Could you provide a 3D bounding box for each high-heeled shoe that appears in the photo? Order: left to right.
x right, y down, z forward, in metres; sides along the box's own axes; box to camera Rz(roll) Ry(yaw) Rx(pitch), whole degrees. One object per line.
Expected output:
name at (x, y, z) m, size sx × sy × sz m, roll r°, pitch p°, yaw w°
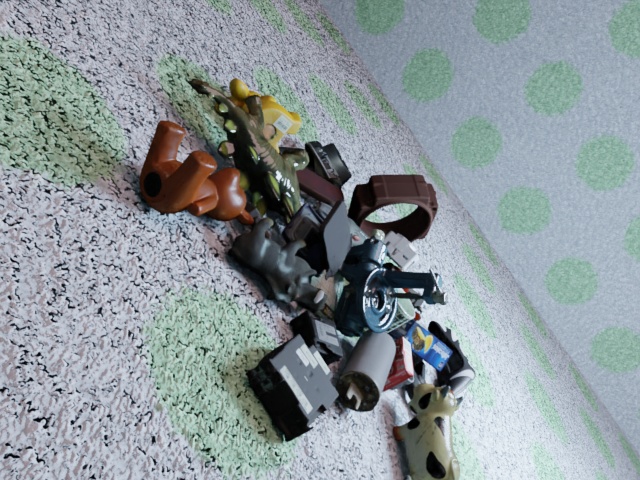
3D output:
high-heeled shoe at (0.298, 0.281, 1.294) m, size 0.145 × 0.086 × 0.248 m, roll 51°, pitch 21°, yaw 7°

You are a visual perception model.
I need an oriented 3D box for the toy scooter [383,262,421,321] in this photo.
toy scooter at (0.187, 0.144, 1.262) m, size 0.135 × 0.075 × 0.184 m, roll 42°, pitch 30°, yaw -26°

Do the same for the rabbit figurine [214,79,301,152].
rabbit figurine at (-0.149, -0.274, 1.174) m, size 0.162 × 0.122 × 0.173 m, roll 24°, pitch 23°, yaw -35°

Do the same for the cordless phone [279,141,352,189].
cordless phone at (-0.022, -0.176, 1.314) m, size 0.184 × 0.089 × 0.146 m, roll -6°, pitch 63°, yaw -52°

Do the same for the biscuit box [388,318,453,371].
biscuit box at (0.222, 0.225, 1.194) m, size 0.063 × 0.059 × 0.202 m, roll 31°, pitch -6°, yaw 48°

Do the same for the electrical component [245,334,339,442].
electrical component at (-0.034, 0.206, 0.779) m, size 0.115 × 0.058 × 0.134 m, roll 59°, pitch 23°, yaw 4°

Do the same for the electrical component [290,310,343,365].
electrical component at (0.006, 0.174, 0.912) m, size 0.119 × 0.048 × 0.075 m, roll 32°, pitch 33°, yaw -39°

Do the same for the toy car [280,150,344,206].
toy car at (-0.025, -0.128, 1.224) m, size 0.202 × 0.053 × 0.089 m, roll 27°, pitch 59°, yaw -32°

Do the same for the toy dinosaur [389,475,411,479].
toy dinosaur at (0.150, 0.501, 0.676) m, size 0.404 × 0.131 × 0.192 m, roll 61°, pitch 24°, yaw -1°

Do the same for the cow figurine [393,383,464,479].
cow figurine at (0.201, 0.343, 0.957) m, size 0.085 × 0.127 × 0.195 m, roll 43°, pitch 28°, yaw -33°

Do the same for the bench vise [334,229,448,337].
bench vise at (0.129, 0.080, 0.992) m, size 0.128 × 0.241 × 0.223 m, roll 54°, pitch 51°, yaw -35°

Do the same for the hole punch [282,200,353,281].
hole punch at (-0.002, -0.003, 0.988) m, size 0.142 × 0.092 × 0.115 m, roll -59°, pitch 143°, yaw -49°

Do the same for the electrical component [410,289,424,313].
electrical component at (0.232, 0.154, 1.380) m, size 0.078 × 0.045 × 0.102 m, roll 33°, pitch 11°, yaw 24°

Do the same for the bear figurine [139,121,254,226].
bear figurine at (-0.172, -0.089, 0.827) m, size 0.120 × 0.132 × 0.196 m, roll 46°, pitch 24°, yaw 27°

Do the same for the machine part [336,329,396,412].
machine part at (0.085, 0.227, 0.955) m, size 0.079 × 0.079 × 0.243 m, roll 54°, pitch 22°, yaw -2°

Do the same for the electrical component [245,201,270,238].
electrical component at (-0.121, -0.044, 0.945) m, size 0.063 × 0.021 × 0.093 m, roll 36°, pitch -23°, yaw 54°

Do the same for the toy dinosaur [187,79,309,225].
toy dinosaur at (-0.095, -0.119, 1.053) m, size 0.470 × 0.105 × 0.199 m, roll 48°, pitch 31°, yaw -27°

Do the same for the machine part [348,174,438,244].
machine part at (0.177, -0.065, 1.325) m, size 0.201 × 0.201 × 0.087 m, roll -1°, pitch 52°, yaw -9°

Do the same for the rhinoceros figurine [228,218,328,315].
rhinoceros figurine at (-0.063, 0.049, 0.900) m, size 0.190 × 0.073 × 0.112 m, roll 40°, pitch 36°, yaw -22°

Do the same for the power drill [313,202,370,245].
power drill at (0.073, 0.037, 1.199) m, size 0.231 × 0.086 × 0.207 m, roll 36°, pitch 22°, yaw -42°
